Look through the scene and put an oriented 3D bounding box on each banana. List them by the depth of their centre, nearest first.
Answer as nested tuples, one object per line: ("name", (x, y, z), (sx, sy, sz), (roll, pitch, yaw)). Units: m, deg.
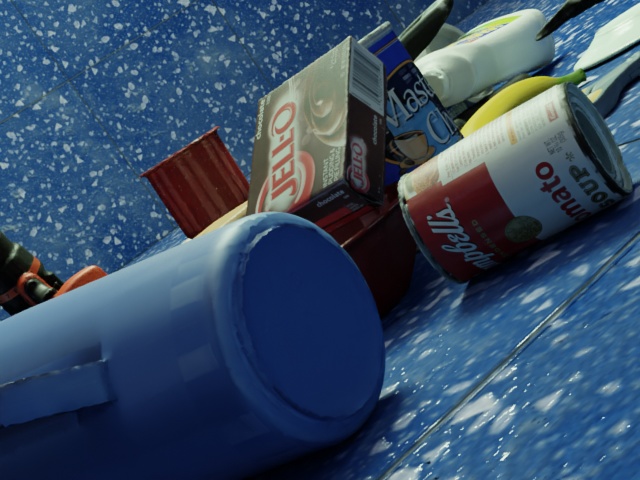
("banana", (0.150, -0.096, 0.873), (0.070, 0.037, 0.197), (-28, 10, 46))

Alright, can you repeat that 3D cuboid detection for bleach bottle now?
("bleach bottle", (0.159, -0.178, 1.080), (0.103, 0.068, 0.250), (-14, 11, 29))

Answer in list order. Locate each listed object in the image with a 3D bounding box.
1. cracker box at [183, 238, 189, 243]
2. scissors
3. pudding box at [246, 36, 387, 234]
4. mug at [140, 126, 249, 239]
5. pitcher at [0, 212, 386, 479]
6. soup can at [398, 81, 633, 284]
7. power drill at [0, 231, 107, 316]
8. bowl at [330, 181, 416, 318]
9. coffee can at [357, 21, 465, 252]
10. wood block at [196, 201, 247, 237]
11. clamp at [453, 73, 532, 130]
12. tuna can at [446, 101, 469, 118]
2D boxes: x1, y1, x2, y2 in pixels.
("cracker box", (-0.100, 0.023, 1.091), (0.164, 0.072, 0.213), (-26, 10, 41))
("scissors", (0.228, -0.122, 0.776), (0.202, 0.016, 0.096), (-34, 9, 7))
("pudding box", (-0.002, -0.056, 0.655), (0.090, 0.039, 0.113), (-28, 44, 39))
("mug", (-0.114, -0.058, 1.065), (0.093, 0.081, 0.117), (-30, 8, 20))
("pitcher", (-0.095, 0.075, 0.529), (0.243, 0.145, 0.149), (-25, 29, 38))
("soup can", (0.101, -0.029, 0.557), (0.102, 0.068, 0.068), (-30, 9, 27))
("power drill", (-0.224, 0.049, 0.905), (0.188, 0.184, 0.057), (11, 58, 54))
("bowl", (0.003, 0.029, 0.665), (0.162, 0.055, 0.162), (-34, 8, 5))
("coffee can", (0.045, -0.068, 0.760), (0.103, 0.140, 0.103), (-34, 8, 5))
("wood block", (-0.087, 0.054, 0.772), (0.091, 0.090, 0.205), (-29, 10, 43))
("clamp", (0.104, -0.086, 1.008), (0.165, 0.036, 0.209), (-30, 6, 39))
("tuna can", (0.123, -0.121, 1.149), (0.086, 0.034, 0.086), (-34, 8, 5))
